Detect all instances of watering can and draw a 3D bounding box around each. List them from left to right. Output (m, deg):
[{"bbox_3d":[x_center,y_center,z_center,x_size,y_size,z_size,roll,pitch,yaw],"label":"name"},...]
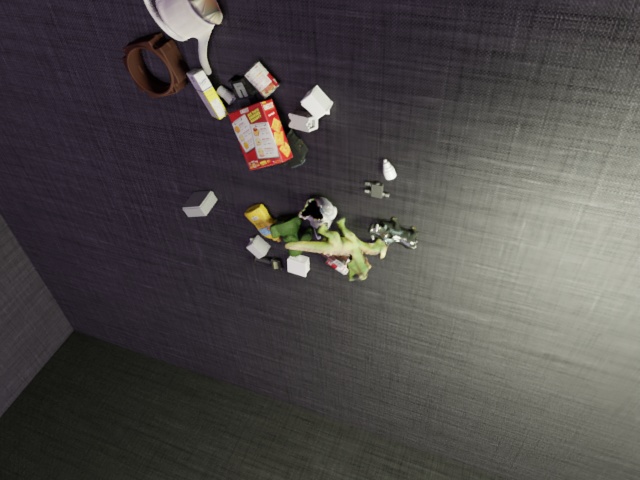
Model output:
[{"bbox_3d":[-0.398,-0.683,1.623,0.223,0.106,0.342,-9,141,34],"label":"watering can"}]

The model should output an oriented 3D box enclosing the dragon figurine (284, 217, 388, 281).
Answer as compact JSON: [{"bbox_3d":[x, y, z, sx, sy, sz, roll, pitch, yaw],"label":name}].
[{"bbox_3d":[0.088,0.051,1.926,0.246,0.414,0.119,52,143,28],"label":"dragon figurine"}]

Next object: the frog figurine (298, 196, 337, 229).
[{"bbox_3d":[0.006,-0.101,2.002,0.136,0.124,0.158,-12,162,26],"label":"frog figurine"}]
